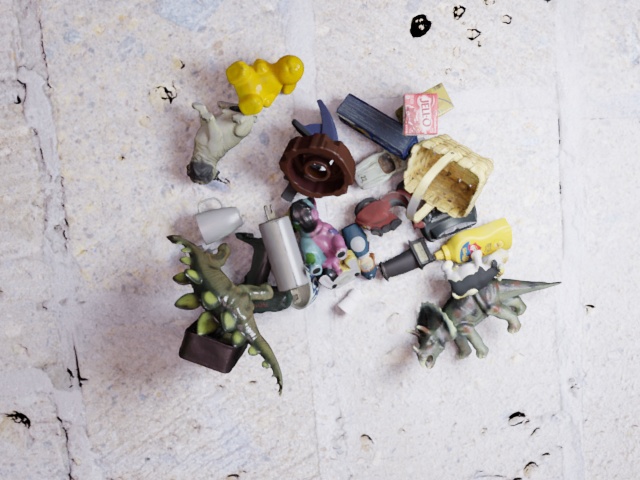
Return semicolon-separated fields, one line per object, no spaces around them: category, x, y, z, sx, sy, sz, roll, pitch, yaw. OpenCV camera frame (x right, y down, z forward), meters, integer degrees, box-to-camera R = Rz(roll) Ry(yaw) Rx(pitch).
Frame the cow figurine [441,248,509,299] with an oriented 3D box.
cow figurine;0.389;0.080;1.308;0.167;0.098;0.068;-20;138;5

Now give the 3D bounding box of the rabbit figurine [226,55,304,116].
rabbit figurine;-0.108;-0.375;1.265;0.173;0.162;0.121;-20;95;24

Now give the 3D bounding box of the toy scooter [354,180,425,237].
toy scooter;0.183;-0.063;1.320;0.184;0.075;0.135;-28;61;-1

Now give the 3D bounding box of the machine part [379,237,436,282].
machine part;0.216;0.052;1.365;0.139;0.039;0.084;-29;74;7

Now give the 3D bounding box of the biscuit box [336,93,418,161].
biscuit box;0.138;-0.271;1.294;0.203;0.059;0.063;36;91;17

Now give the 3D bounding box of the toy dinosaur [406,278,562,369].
toy dinosaur;0.394;0.172;1.354;0.405;0.131;0.192;-41;96;-3

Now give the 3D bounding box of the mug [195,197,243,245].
mug;-0.253;-0.054;1.342;0.107;0.081;0.109;-19;92;-9

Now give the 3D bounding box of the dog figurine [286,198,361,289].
dog figurine;-0.003;-0.004;1.326;0.108;0.191;0.219;-34;54;7

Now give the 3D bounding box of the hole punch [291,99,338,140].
hole punch;0.006;-0.265;1.294;0.092;0.142;0.116;-44;83;0

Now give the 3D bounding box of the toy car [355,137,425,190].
toy car;0.176;-0.196;1.336;0.202;0.056;0.073;-29;95;3

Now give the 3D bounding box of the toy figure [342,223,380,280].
toy figure;0.103;0.034;1.362;0.064;0.058;0.154;-21;98;27

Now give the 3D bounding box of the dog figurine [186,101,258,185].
dog figurine;-0.240;-0.232;1.323;0.172;0.121;0.190;-2;124;-18

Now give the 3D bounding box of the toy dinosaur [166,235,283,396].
toy dinosaur;-0.209;0.146;1.214;0.472;0.198;0.105;43;121;16

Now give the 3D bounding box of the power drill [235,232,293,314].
power drill;-0.180;0.085;1.344;0.232;0.086;0.207;5;89;17

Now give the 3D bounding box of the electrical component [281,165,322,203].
electrical component;-0.053;-0.150;1.343;0.075;0.048;0.119;28;96;-3

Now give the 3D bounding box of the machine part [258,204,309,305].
machine part;-0.085;0.033;1.266;0.079;0.079;0.243;-18;91;1

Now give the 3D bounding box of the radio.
radio;-0.244;0.237;1.295;0.131;0.229;0.073;18;95;2

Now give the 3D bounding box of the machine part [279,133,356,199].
machine part;-0.003;-0.169;1.239;0.179;0.179;0.056;19;56;-3

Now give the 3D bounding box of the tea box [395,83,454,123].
tea box;0.243;-0.306;1.268;0.098;0.169;0.068;-28;95;4

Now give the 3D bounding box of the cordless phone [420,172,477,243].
cordless phone;0.303;-0.100;1.347;0.147;0.088;0.184;-21;85;2
